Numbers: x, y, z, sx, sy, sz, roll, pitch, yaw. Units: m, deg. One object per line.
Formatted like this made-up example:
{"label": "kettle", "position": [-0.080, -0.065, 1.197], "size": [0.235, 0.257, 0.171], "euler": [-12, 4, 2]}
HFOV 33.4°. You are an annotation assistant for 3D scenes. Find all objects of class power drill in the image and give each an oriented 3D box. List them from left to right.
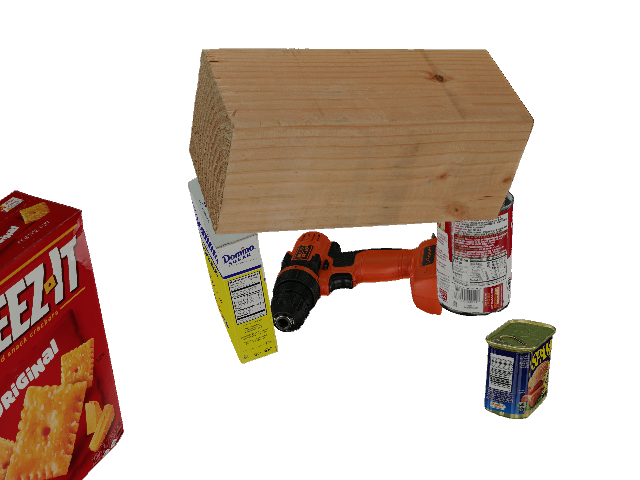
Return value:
{"label": "power drill", "position": [0.043, 0.045, 1.190], "size": [0.188, 0.057, 0.184], "euler": [1, 29, 11]}

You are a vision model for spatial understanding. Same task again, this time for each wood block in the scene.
{"label": "wood block", "position": [0.024, -0.070, 0.722], "size": [0.205, 0.090, 0.091], "euler": [-3, 44, -19]}

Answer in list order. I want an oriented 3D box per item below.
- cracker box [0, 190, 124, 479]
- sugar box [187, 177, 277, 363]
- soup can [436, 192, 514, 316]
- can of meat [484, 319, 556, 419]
{"label": "cracker box", "position": [-0.220, 0.099, 0.744], "size": [0.072, 0.214, 0.164], "euler": [14, 37, 24]}
{"label": "sugar box", "position": [-0.082, 0.027, 1.004], "size": [0.048, 0.093, 0.176], "euler": [-21, -41, -9]}
{"label": "soup can", "position": [0.139, 0.009, 0.959], "size": [0.068, 0.102, 0.068], "euler": [-3, 23, 1]}
{"label": "can of meat", "position": [0.221, 0.143, 1.191], "size": [0.058, 0.084, 0.101], "euler": [10, 15, 28]}
